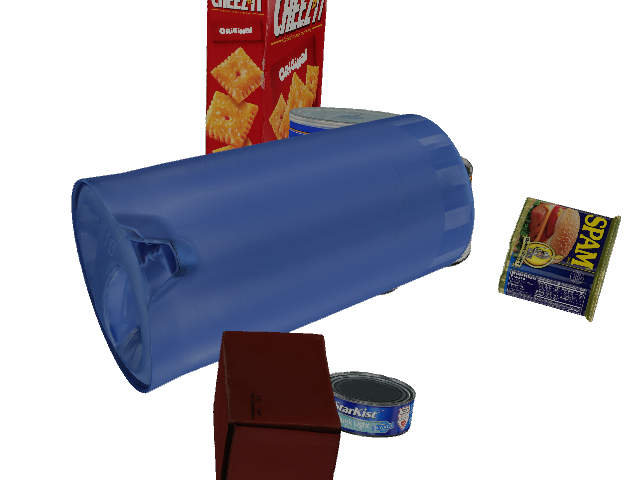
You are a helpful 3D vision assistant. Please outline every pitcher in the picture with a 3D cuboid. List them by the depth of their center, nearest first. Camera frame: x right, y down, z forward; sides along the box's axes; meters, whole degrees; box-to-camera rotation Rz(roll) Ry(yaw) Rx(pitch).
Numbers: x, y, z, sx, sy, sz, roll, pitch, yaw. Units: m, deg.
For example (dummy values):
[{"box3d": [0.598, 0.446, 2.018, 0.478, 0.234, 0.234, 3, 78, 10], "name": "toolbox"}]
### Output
[{"box3d": [-0.031, -0.002, 0.692, 0.242, 0.145, 0.149, -17, 41, -24], "name": "pitcher"}]

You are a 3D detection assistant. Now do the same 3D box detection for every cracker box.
[{"box3d": [-0.051, -0.163, 1.064, 0.072, 0.214, 0.164, 11, 22, 17], "name": "cracker box"}]

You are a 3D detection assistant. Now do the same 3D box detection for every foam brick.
[{"box3d": [-0.023, 0.085, 0.508, 0.053, 0.051, 0.078, 4, 27, -8], "name": "foam brick"}]

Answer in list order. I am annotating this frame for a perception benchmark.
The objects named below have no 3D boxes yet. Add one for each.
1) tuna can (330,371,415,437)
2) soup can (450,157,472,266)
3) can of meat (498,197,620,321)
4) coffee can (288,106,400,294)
[{"box3d": [0.042, 0.149, 0.973, 0.086, 0.034, 0.086, 7, 11, -1], "name": "tuna can"}, {"box3d": [0.124, -0.032, 1.111, 0.068, 0.102, 0.068, -3, 35, 2], "name": "soup can"}, {"box3d": [0.209, 0.013, 0.935, 0.084, 0.057, 0.102, 15, 46, 16], "name": "can of meat"}, {"box3d": [0.020, -0.034, 0.883, 0.103, 0.140, 0.103, 4, 13, -1], "name": "coffee can"}]
